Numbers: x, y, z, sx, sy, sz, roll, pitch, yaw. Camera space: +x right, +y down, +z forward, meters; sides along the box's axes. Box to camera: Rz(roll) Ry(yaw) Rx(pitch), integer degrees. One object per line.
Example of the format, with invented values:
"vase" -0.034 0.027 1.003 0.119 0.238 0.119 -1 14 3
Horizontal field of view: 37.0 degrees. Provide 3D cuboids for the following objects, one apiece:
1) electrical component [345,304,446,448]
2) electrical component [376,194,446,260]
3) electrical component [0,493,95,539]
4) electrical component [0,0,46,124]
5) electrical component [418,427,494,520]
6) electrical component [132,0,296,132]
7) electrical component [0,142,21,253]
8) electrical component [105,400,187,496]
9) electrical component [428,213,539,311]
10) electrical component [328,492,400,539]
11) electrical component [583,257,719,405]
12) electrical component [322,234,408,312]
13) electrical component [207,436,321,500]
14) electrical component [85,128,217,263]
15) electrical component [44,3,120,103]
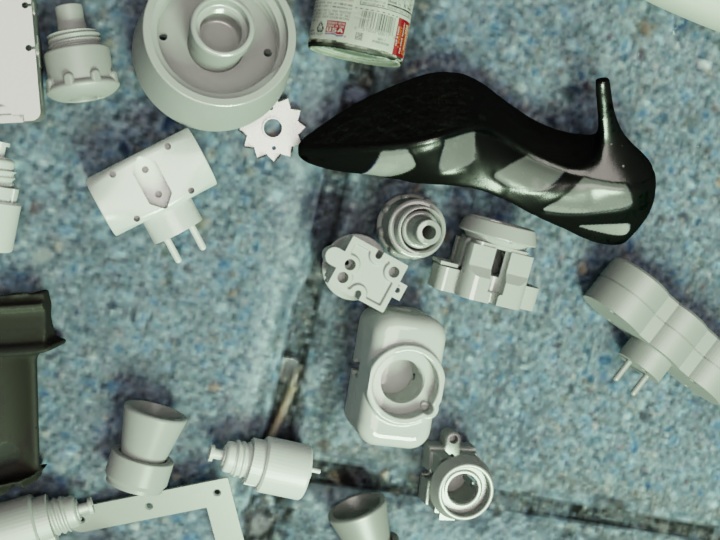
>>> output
"electrical component" 0.026 0.076 0.771 0.054 0.059 0.095 8 95 -13
"electrical component" 0.040 -0.029 0.760 0.048 0.062 0.048 -1 97 -12
"electrical component" -0.222 0.173 0.738 0.078 0.040 0.040 -15 100 -10
"electrical component" -0.232 -0.139 0.690 0.050 0.056 0.089 -4 97 -12
"electrical component" 0.070 0.155 0.792 0.048 0.055 0.066 4 96 -13
"electrical component" -0.093 -0.150 0.705 0.108 0.060 0.108 2 83 -14
"electrical component" -0.244 -0.046 0.707 0.040 0.040 0.078 11 94 -13
"electrical component" -0.149 0.123 0.746 0.045 0.045 0.055 16 94 -14
"electrical component" 0.094 -0.007 0.778 0.078 0.058 0.057 13 97 -14
"electrical component" 0.006 0.198 0.789 0.045 0.045 0.055 -20 101 -9
"electrical component" 0.222 0.060 0.815 0.138 0.052 0.073 39 87 -14
"electrical component" 0.000 0.000 0.758 0.066 0.055 0.048 28 90 -14
"electrical component" -0.069 0.138 0.767 0.078 0.040 0.040 15 93 -14
"electrical component" -0.133 -0.044 0.730 0.077 0.043 0.079 -28 101 -8
"electrical component" -0.186 -0.143 0.707 0.048 0.048 0.062 -10 92 -11
